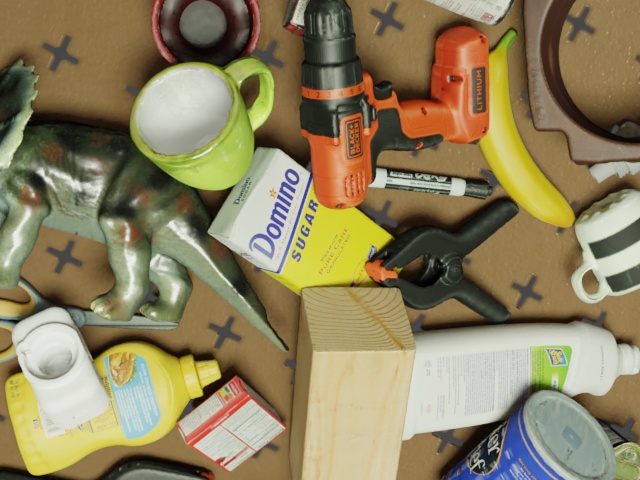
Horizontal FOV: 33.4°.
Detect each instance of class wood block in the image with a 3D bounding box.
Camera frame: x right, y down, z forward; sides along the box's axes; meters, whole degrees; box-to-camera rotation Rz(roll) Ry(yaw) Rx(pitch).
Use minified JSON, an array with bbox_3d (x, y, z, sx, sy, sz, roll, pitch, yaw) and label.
[{"bbox_3d":[0.025,0.151,0.965,0.090,0.091,0.206,0,124,-7],"label":"wood block"}]

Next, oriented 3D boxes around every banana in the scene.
[{"bbox_3d":[0.185,-0.094,1.008,0.069,0.037,0.198,-20,102,-3],"label":"banana"}]

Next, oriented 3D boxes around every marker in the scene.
[{"bbox_3d":[0.105,-0.053,1.015,0.121,0.020,0.020,6,99,-8],"label":"marker"}]

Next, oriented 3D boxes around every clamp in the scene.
[{"bbox_3d":[-0.199,0.276,1.024,0.210,0.036,0.164,-13,102,-5],"label":"clamp"},{"bbox_3d":[0.121,0.034,1.001,0.171,0.039,0.120,-13,100,-27],"label":"clamp"}]

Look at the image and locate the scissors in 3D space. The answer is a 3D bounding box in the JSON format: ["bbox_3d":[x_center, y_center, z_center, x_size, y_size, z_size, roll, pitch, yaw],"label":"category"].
[{"bbox_3d":[-0.242,0.088,0.996,0.201,0.016,0.096,21,98,-10],"label":"scissors"}]

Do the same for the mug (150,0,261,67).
[{"bbox_3d":[-0.105,-0.200,0.929,0.093,0.081,0.117,-22,102,-3],"label":"mug"}]

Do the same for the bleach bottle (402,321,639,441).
[{"bbox_3d":[0.189,0.132,1.037,0.250,0.068,0.102,-3,105,-10],"label":"bleach bottle"}]

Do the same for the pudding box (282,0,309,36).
[{"bbox_3d":[0.003,-0.234,0.933,0.039,0.090,0.113,15,97,-9],"label":"pudding box"}]

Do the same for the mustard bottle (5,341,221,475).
[{"bbox_3d":[-0.186,0.146,0.990,0.191,0.058,0.096,-16,86,-4],"label":"mustard bottle"}]

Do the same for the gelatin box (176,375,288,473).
[{"bbox_3d":[-0.082,0.174,1.003,0.073,0.030,0.089,-38,142,1],"label":"gelatin box"}]

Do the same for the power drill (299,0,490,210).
[{"bbox_3d":[0.064,-0.134,0.928,0.187,0.057,0.184,-19,118,-32],"label":"power drill"}]

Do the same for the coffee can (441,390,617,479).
[{"bbox_3d":[0.193,0.222,1.003,0.102,0.102,0.140,31,125,-11],"label":"coffee can"}]

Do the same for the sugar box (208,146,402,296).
[{"bbox_3d":[-0.006,0.001,0.963,0.176,0.048,0.093,36,78,-32],"label":"sugar box"}]

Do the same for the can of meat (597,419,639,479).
[{"bbox_3d":[0.291,0.235,1.056,0.057,0.084,0.102,-26,102,-2],"label":"can of meat"}]

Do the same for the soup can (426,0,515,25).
[{"bbox_3d":[0.124,-0.241,0.959,0.102,0.068,0.068,19,97,-11],"label":"soup can"}]
